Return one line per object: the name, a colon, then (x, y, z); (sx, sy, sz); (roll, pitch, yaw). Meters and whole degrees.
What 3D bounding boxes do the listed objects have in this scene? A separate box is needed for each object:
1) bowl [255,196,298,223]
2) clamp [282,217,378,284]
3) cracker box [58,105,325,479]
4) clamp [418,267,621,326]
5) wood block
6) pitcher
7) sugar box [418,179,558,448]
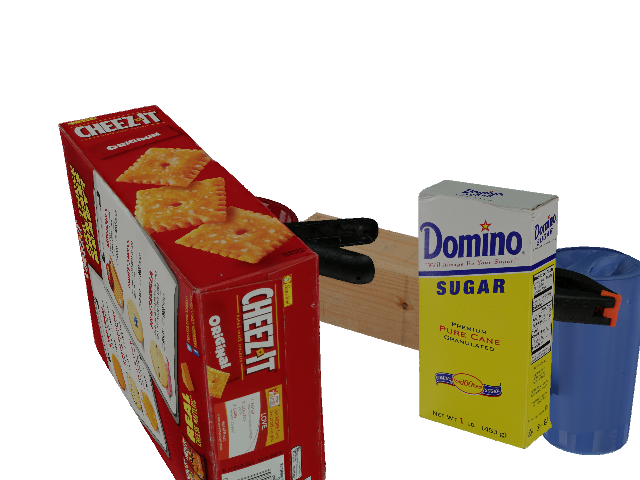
bowl: (-0.108, 0.001, 1.321); (0.162, 0.055, 0.162); (1, 27, -1)
clamp: (-0.046, 0.003, 0.934); (0.210, 0.036, 0.164); (3, 12, -3)
cracker box: (-0.074, 0.037, 0.600); (0.072, 0.164, 0.214); (-16, 33, -23)
clamp: (0.184, 0.035, 0.960); (0.171, 0.039, 0.120); (16, 29, 15)
wood block: (0.063, 0.046, 1.155); (0.206, 0.091, 0.090); (15, 28, 26)
pitcher: (0.321, 0.137, 1.314); (0.149, 0.243, 0.144); (5, 17, 20)
sugar box: (0.117, 0.051, 0.758); (0.093, 0.176, 0.048); (10, 23, 37)
